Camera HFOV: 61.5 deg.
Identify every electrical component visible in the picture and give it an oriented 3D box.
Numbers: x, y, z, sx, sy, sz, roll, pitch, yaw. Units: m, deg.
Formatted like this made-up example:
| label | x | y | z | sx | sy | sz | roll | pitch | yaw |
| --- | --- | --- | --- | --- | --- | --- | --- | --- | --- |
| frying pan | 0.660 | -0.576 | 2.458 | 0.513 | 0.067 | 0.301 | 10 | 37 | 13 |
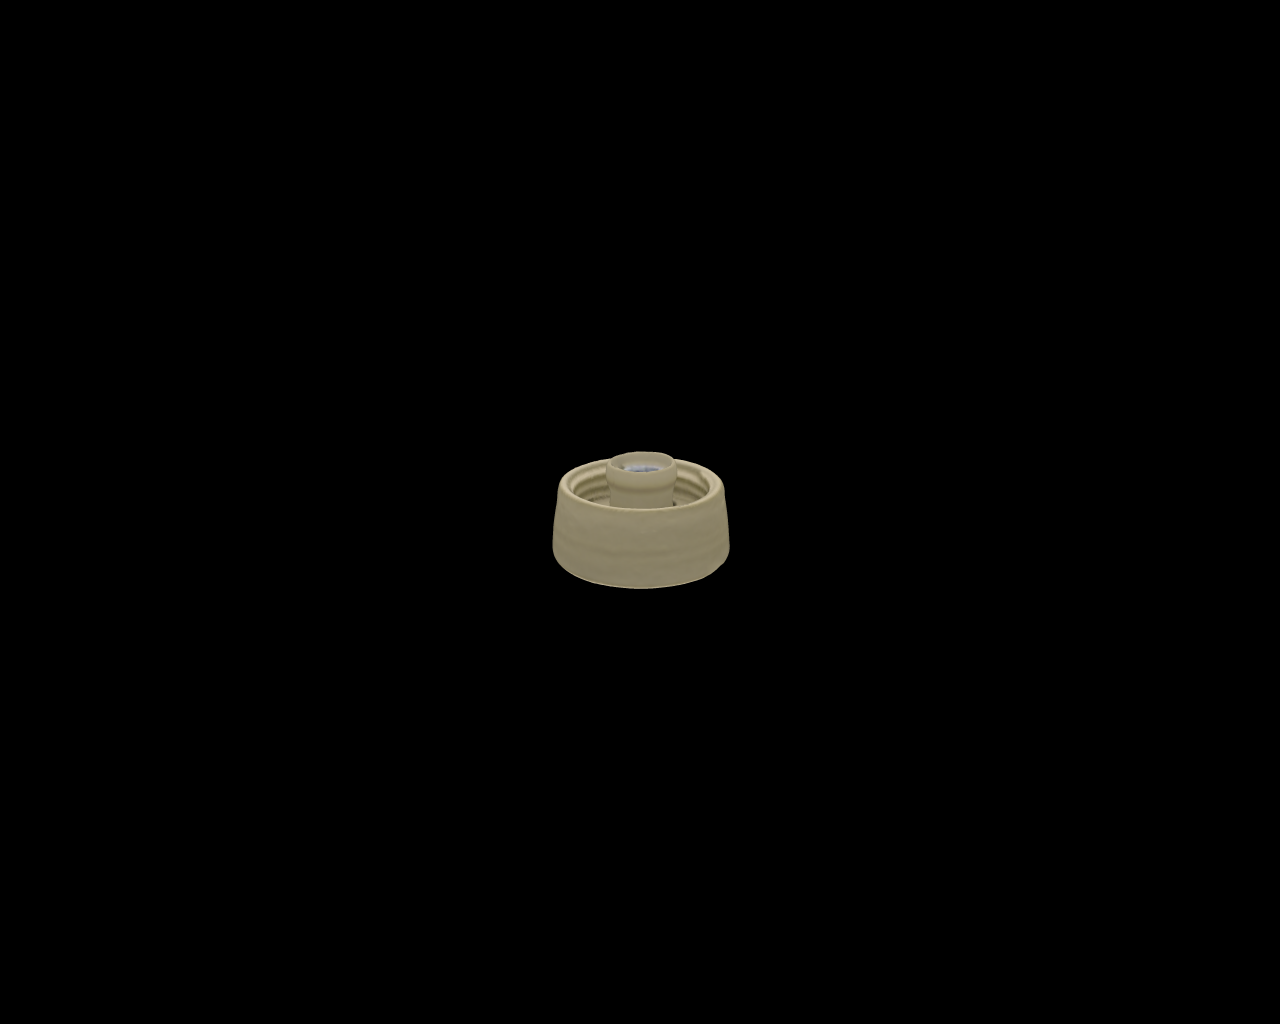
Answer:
| label | x | y | z | sx | sy | sz | roll | pitch | yaw |
| --- | --- | --- | --- | --- | --- | --- | --- | --- | --- |
| electrical component | 0.001 | -0.003 | 0.650 | 0.108 | 0.060 | 0.108 | 0 | 20 | 0 |
